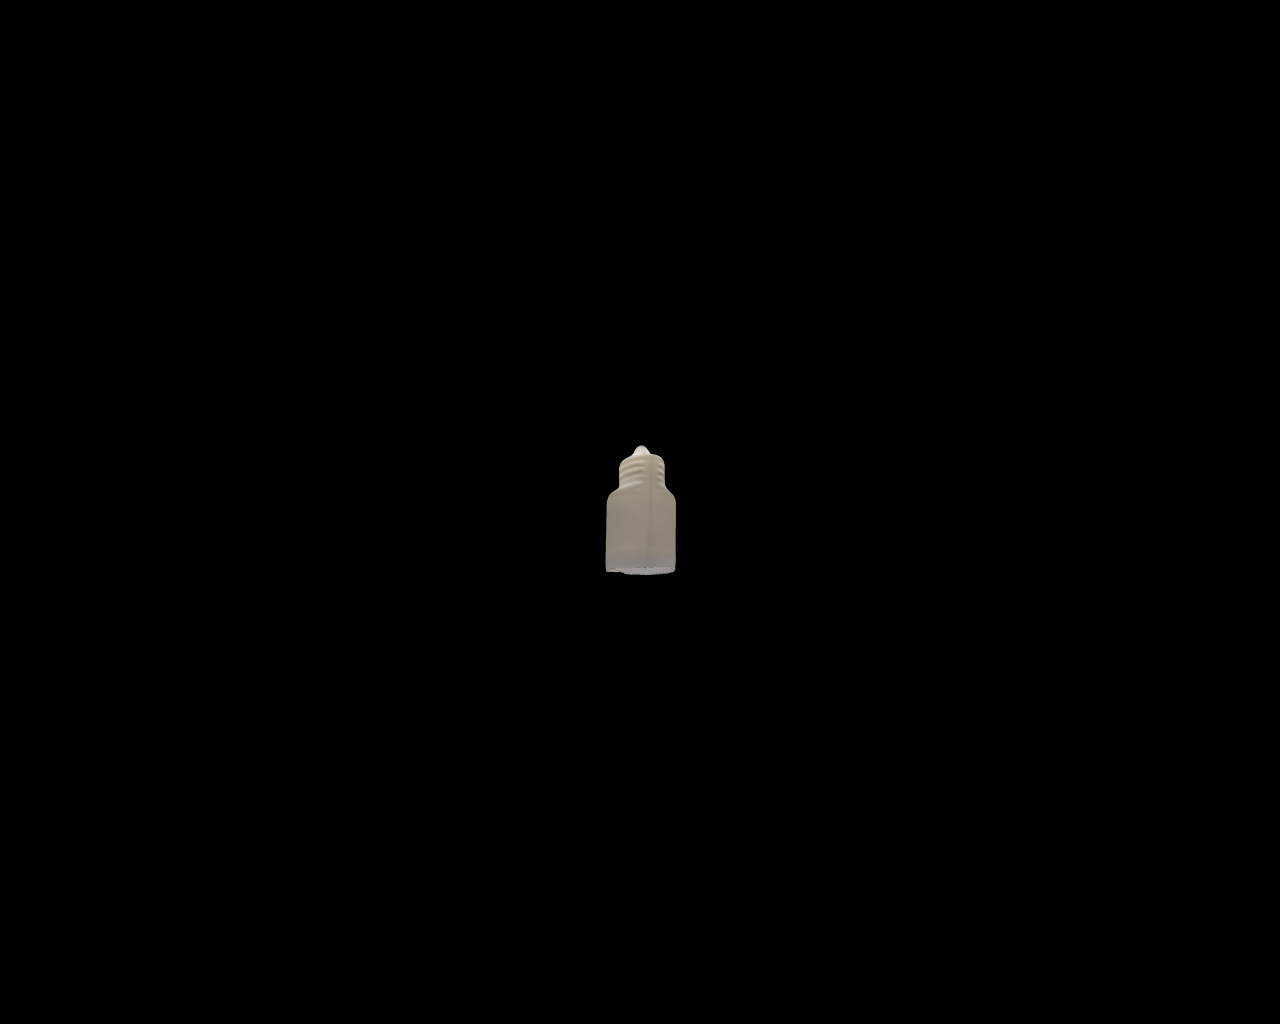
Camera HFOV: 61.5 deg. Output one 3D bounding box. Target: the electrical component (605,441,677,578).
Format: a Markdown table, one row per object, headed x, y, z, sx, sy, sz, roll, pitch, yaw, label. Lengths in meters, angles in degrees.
| x | y | z | sx | sy | sz | roll | pitch | yaw | label |
| --- | --- | --- | --- | --- | --- | --- | --- | --- | --- |
| 0.001 | -0.003 | 0.650 | 0.043 | 0.081 | 0.043 | 0 | -11 | 0 | electrical component |
